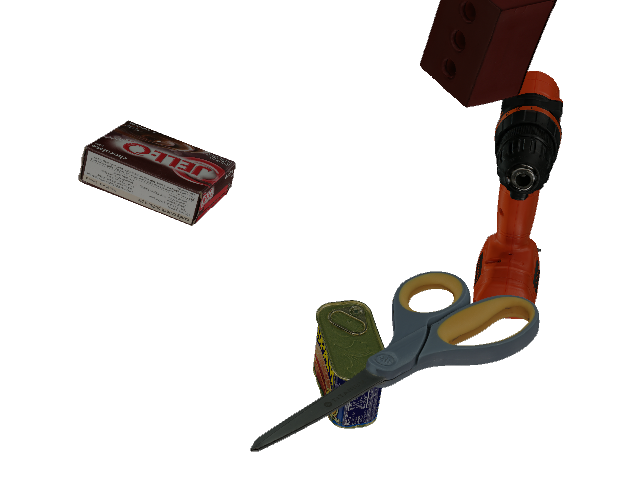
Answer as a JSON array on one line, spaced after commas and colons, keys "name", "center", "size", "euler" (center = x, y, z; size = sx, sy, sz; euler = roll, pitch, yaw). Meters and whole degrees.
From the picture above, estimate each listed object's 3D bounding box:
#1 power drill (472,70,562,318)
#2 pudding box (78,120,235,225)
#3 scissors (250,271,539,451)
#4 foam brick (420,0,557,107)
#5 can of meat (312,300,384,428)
[{"name": "power drill", "center": [0.167, -0.030, 0.896], "size": [0.057, 0.188, 0.184], "euler": [10, 31, 11]}, {"name": "pudding box", "center": [-0.142, -0.061, 0.941], "size": [0.113, 0.039, 0.090], "euler": [20, 24, 7]}, {"name": "scissors", "center": [0.033, 0.061, 0.612], "size": [0.201, 0.016, 0.096], "euler": [-15, 33, -23]}, {"name": "foam brick", "center": [0.108, -0.135, 0.695], "size": [0.051, 0.078, 0.053], "euler": [-20, 52, -32]}, {"name": "can of meat", "center": [0.028, 0.126, 1.070], "size": [0.057, 0.084, 0.102], "euler": [-6, 44, -12]}]
